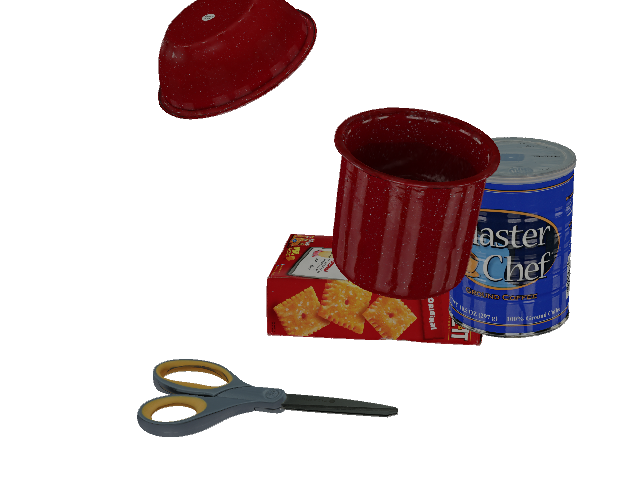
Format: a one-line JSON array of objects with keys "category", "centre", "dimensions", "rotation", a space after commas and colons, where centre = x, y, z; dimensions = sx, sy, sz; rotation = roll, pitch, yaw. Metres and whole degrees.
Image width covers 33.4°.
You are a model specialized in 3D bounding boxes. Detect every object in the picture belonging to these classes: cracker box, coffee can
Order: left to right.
[{"category": "cracker box", "centre": [0.060, 0.050, 1.115], "dimensions": [0.214, 0.072, 0.164], "rotation": [3, 16, 6]}, {"category": "coffee can", "centre": [0.157, -0.004, 0.887], "dimensions": [0.103, 0.140, 0.103], "rotation": [-3, 22, 1]}]

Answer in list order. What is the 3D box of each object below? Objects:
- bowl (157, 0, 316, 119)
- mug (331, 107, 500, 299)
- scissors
[{"category": "bowl", "centre": [-0.088, -0.182, 0.965], "dimensions": [0.162, 0.162, 0.055], "rotation": [0, -44, 34]}, {"category": "mug", "centre": [0.057, -0.025, 0.622], "dimensions": [0.093, 0.081, 0.117], "rotation": [24, 36, 25]}, {"category": "scissors", "centre": [-0.052, 0.130, 0.805], "dimensions": [0.202, 0.016, 0.096], "rotation": [11, 32, 28]}]
